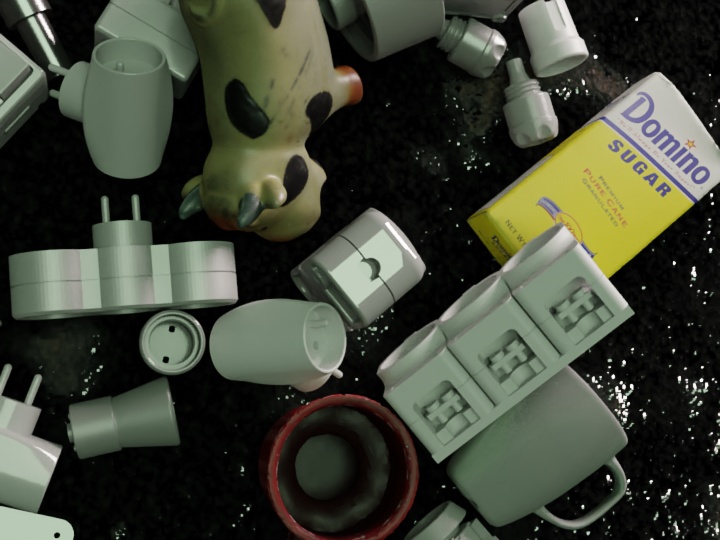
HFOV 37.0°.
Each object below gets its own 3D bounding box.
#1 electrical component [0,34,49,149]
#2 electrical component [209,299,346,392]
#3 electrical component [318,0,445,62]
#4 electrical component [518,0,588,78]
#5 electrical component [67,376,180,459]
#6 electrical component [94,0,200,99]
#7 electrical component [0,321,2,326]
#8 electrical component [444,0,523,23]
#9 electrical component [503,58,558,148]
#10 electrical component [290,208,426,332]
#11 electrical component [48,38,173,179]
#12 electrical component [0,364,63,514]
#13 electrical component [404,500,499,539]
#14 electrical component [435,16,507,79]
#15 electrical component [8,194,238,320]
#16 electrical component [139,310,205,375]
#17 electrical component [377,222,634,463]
[{"bbox_3d":[-0.247,-0.124,0.658,0.096,0.061,0.061,41,76,-7],"label":"electrical component"},{"bbox_3d":[-0.042,0.053,0.689,0.079,0.077,0.043,39,53,-45],"label":"electrical component"},{"bbox_3d":[0.001,-0.189,0.706,0.060,0.108,0.108,-30,92,-9],"label":"electrical component"},{"bbox_3d":[0.137,-0.167,0.770,0.040,0.040,0.046,-16,82,-15],"label":"electrical component"},{"bbox_3d":[-0.149,0.094,0.671,0.065,0.044,0.044,-12,87,-10],"label":"electrical component"},{"bbox_3d":[-0.125,-0.164,0.700,0.066,0.047,0.076,30,78,-9],"label":"electrical component"},{"bbox_3d":[-0.251,0.041,0.651,0.044,0.044,0.065,45,71,-5],"label":"electrical component"},{"bbox_3d":[0.086,-0.217,0.732,0.062,0.096,0.061,3,80,-14],"label":"electrical component"},{"bbox_3d":[0.117,-0.119,0.762,0.035,0.035,0.061,-15,86,-15],"label":"electrical component"},{"bbox_3d":[0.000,0.000,0.688,0.059,0.095,0.053,-40,94,-15],"label":"electrical component"},{"bbox_3d":[-0.161,-0.106,0.672,0.079,0.077,0.043,21,41,11],"label":"electrical component"},{"bbox_3d":[-0.218,0.097,0.651,0.077,0.044,0.079,21,79,-11],"label":"electrical component"},{"bbox_3d":[0.062,0.186,0.705,0.055,0.066,0.048,49,41,3],"label":"electrical component"},{"bbox_3d":[0.070,-0.162,0.755,0.061,0.035,0.035,28,78,-7],"label":"electrical component"},{"bbox_3d":[-0.148,-0.011,0.675,0.138,0.052,0.073,-4,85,-14],"label":"electrical component"},{"bbox_3d":[-0.120,0.046,0.679,0.040,0.046,0.040,1,84,-14],"label":"electrical component"},{"bbox_3d":[0.089,0.041,0.683,0.150,0.089,0.061,-39,93,10],"label":"electrical component"}]
